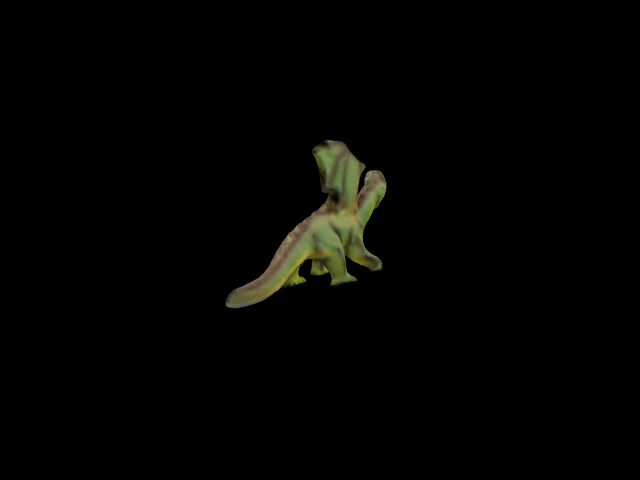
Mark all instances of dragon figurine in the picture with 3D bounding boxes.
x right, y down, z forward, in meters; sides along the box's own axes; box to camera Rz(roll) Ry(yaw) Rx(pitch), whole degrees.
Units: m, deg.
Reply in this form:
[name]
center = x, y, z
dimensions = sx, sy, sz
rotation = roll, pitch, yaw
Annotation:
[dragon figurine]
center = 0.003, -0.043, 0.850
dimensions = 0.122, 0.241, 0.413
rotation = 5, 10, 35
